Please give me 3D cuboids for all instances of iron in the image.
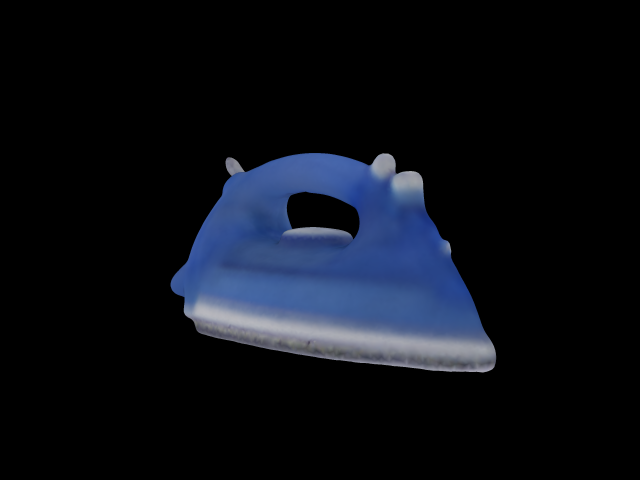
[{"bbox_3d":[0.004,0.001,0.400,0.257,0.141,0.119,0,0,44],"label":"iron"}]
